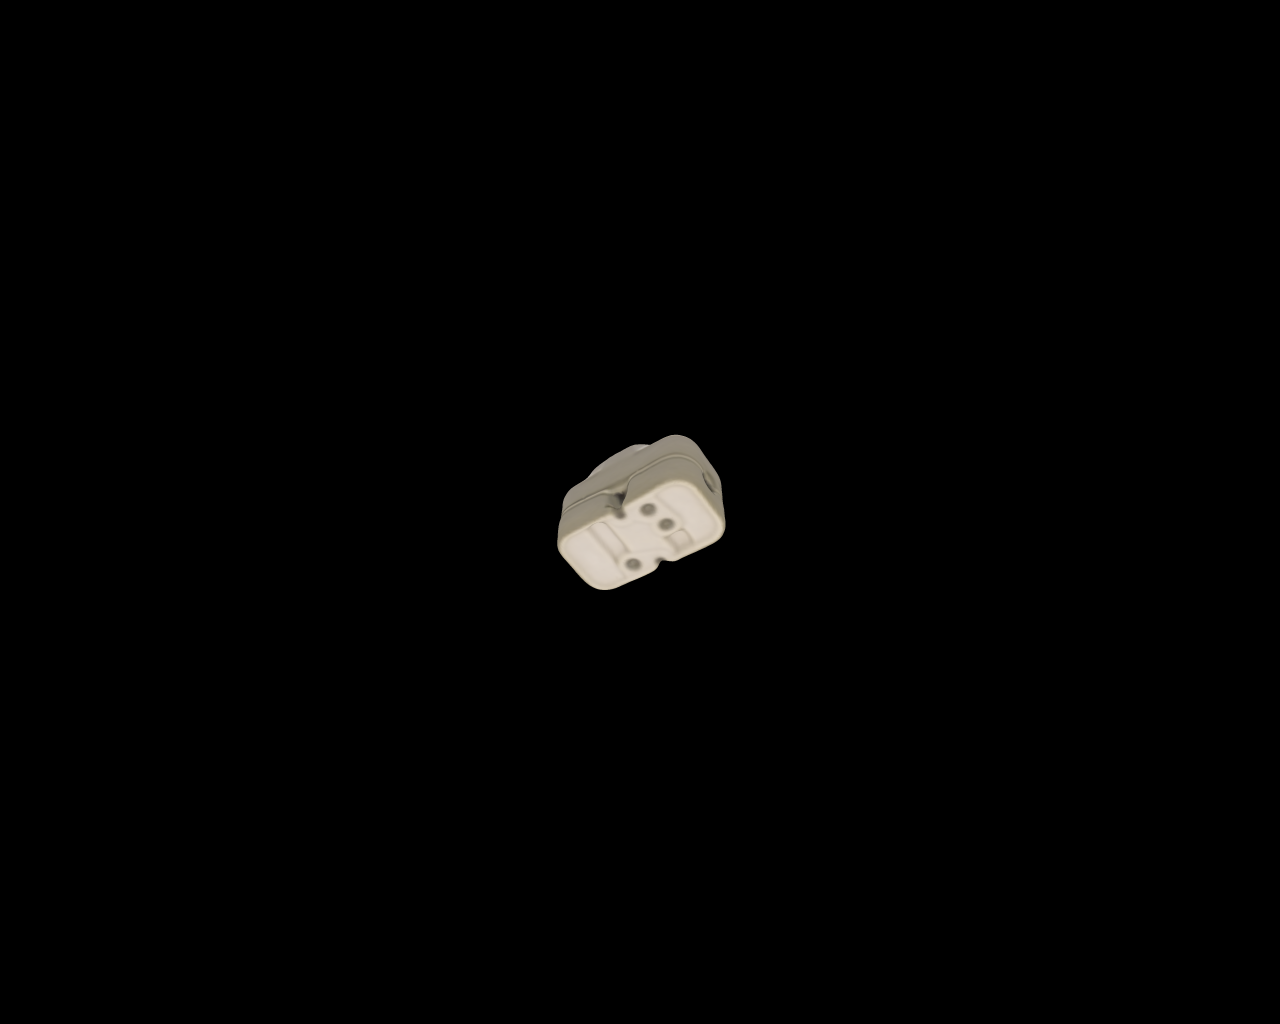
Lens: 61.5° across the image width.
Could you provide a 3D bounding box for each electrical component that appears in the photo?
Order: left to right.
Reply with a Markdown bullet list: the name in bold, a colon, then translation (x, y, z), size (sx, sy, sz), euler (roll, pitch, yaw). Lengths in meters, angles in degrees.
- **electrical component**: translation (0.001, -0.003, 0.650), size (0.095, 0.053, 0.059), euler (-27, 33, 19)
